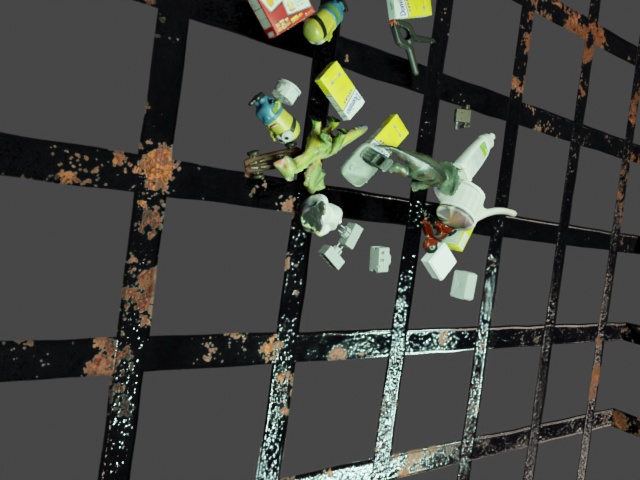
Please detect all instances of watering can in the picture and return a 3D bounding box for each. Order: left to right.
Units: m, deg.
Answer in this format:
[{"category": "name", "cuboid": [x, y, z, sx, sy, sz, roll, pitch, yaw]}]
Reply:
[{"category": "watering can", "cuboid": [0.580, -0.125, 1.969, 0.348, 0.102, 0.229, 29, 57, 3]}]

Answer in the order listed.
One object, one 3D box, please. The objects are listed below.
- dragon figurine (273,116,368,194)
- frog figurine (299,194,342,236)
[{"category": "dragon figurine", "cuboid": [0.011, -0.265, 1.660, 0.413, 0.123, 0.239, -11, 129, -51]}, {"category": "frog figurine", "cuboid": [0.005, -0.085, 1.692, 0.161, 0.122, 0.137, -28, 106, -66]}]
